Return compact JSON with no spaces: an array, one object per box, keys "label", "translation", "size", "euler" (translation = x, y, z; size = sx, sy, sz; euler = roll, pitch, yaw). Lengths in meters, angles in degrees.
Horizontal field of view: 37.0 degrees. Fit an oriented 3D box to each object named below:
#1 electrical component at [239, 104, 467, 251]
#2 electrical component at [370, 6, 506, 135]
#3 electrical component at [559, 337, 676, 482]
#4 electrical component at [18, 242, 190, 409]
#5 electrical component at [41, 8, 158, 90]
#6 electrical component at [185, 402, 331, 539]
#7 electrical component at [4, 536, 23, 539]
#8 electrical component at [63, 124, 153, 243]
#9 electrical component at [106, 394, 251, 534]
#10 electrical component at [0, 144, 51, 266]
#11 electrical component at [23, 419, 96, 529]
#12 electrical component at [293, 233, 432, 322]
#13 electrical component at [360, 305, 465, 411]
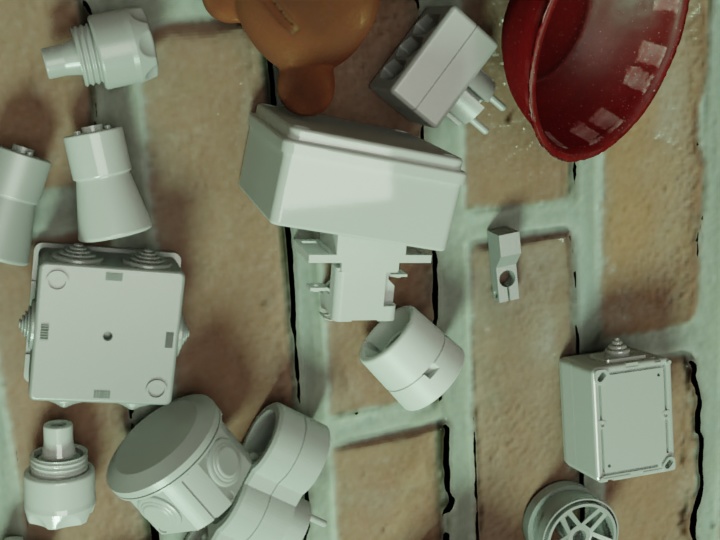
[{"label":"electrical component","translation":[-0.008,-0.056,0.641],"size":[0.109,0.109,0.056],"euler":[8,103,-19]},{"label":"electrical component","translation":[0.059,-0.117,0.680],"size":[0.077,0.047,0.065],"euler":[37,90,-21]},{"label":"electrical component","translation":[0.180,0.094,0.764],"size":[0.062,0.061,0.096],"euler":[-6,97,-16]},{"label":"electrical component","translation":[-0.154,0.034,0.648],"size":[0.100,0.048,0.099],"euler":[4,102,-18]},{"label":"electrical component","translation":[-0.149,-0.124,0.615],"size":[0.062,0.043,0.043],"euler":[-15,107,-12]},{"label":"electrical component","translation":[-0.057,0.162,0.706],"size":[0.074,0.052,0.138],"euler":[29,93,-21]},{"label":"electrical component","translation":[-0.214,0.195,0.672],"size":[0.040,0.040,0.046],"euler":[19,91,-21]},{"label":"electrical component","translation":[-0.151,-0.053,0.633],"size":[0.044,0.044,0.065],"euler":[-13,102,-14]},{"label":"electrical component","translation":[-0.112,0.120,0.666],"size":[0.080,0.080,0.051],"euler":[-37,116,-6]},{"label":"electrical component","translation":[-0.204,-0.040,0.620],"size":[0.044,0.044,0.065],"euler":[18,92,-20]},{"label":"electrical component","translation":[-0.185,0.124,0.662],"size":[0.043,0.043,0.062],"euler":[-2,102,-17]},{"label":"electrical component","translation":[0.000,0.000,0.693],"size":[0.081,0.042,0.063],"euler":[0,106,-17]},{"label":"electrical component","translation":[0.033,0.057,0.710],"size":[0.055,0.055,0.047],"euler":[-46,108,-3]}]
